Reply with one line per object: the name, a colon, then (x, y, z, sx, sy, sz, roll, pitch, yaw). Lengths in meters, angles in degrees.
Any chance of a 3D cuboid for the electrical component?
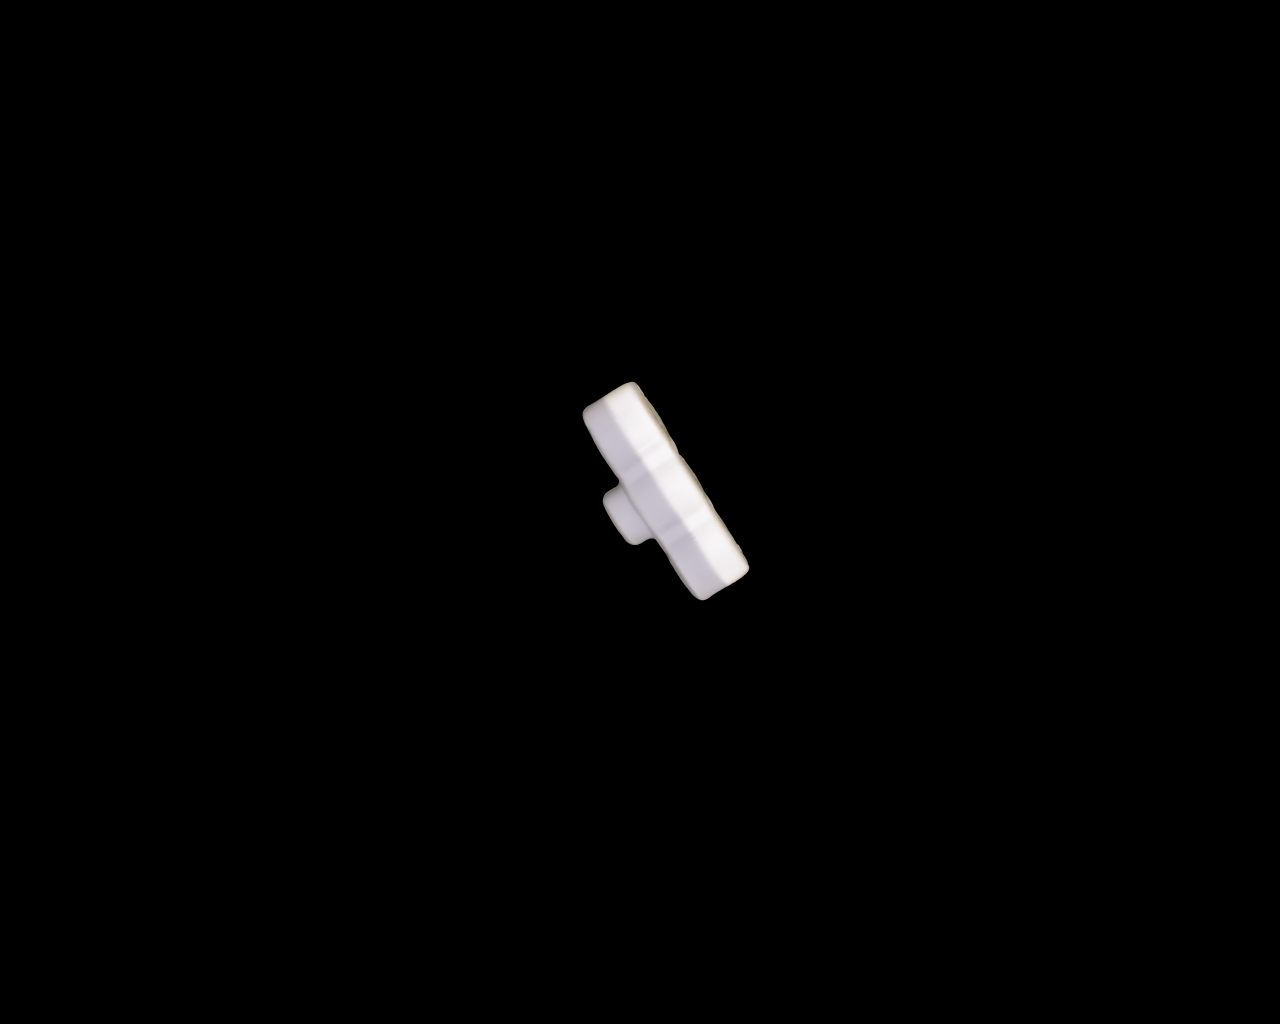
electrical component: (0.001, -0.003, 0.650, 0.074, 0.138, 0.052, -31, 8, 5)
